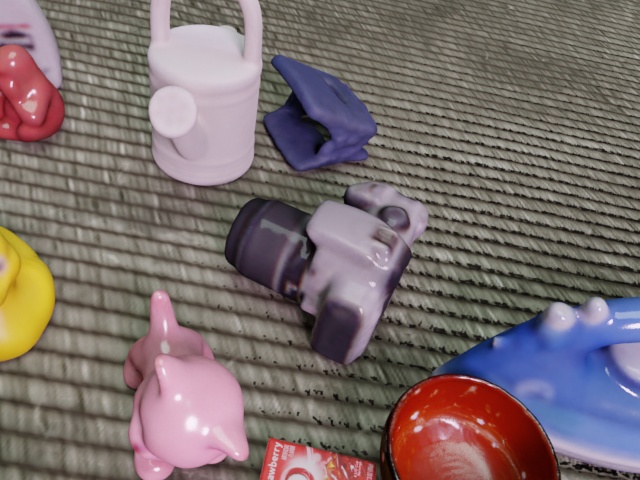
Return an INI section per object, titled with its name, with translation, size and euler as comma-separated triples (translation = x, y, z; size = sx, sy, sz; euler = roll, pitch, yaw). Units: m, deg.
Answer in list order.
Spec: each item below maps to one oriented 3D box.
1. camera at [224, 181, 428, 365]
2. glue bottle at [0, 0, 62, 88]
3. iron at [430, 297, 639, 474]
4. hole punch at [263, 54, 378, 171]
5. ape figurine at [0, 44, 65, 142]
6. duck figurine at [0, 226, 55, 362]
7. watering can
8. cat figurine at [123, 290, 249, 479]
[camera]
translation = 0.004, 0.002, 0.464
size = 0.136, 0.101, 0.143
euler = 24, 48, 9
[glue bottle]
translation = -0.297, -0.221, 0.544
size = 0.078, 0.173, 0.037
euler = -15, 53, -25
[iron]
translation = 0.223, 0.085, 0.413
size = 0.258, 0.141, 0.118
euler = 8, 47, -7
[hole punch]
translation = 0.002, -0.139, 0.597
size = 0.101, 0.091, 0.108
euler = -15, 53, -25
[ape figurine]
translation = -0.278, -0.137, 0.528
size = 0.076, 0.092, 0.077
euler = -25, 58, -30
[duck figurine]
translation = -0.232, 0.022, 0.400
size = 0.078, 0.086, 0.104
euler = -8, 51, -20
[watering can]
translation = -0.101, -0.146, 0.508
size = 0.101, 0.194, 0.172
euler = -3, 49, -16
[cat figurine]
translation = -0.086, 0.090, 0.351
size = 0.067, 0.118, 0.127
euler = -10, 51, -21
